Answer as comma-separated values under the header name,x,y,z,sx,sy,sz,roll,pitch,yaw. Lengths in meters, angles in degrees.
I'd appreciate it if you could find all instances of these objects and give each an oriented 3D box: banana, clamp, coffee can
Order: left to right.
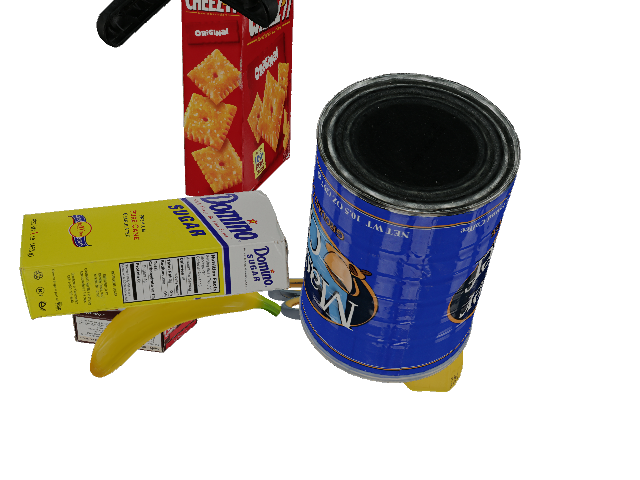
name,x,y,z,sx,sy,sz,roll,pitch,yaw
banana,-0.139,0.075,0.985,0.198,0.069,0.037,-19,24,14
clamp,-0.084,-0.192,0.757,0.120,0.039,0.171,3,45,3
coffee can,0.044,-0.004,0.579,0.102,0.103,0.140,0,-42,-6

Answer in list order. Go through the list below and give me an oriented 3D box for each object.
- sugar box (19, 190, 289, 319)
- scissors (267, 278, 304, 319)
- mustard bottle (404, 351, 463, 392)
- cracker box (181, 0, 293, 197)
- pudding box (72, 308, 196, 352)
name,x,y,z,sx,sy,sz,roll,pitch,yaw
sugar box,-0.116,0.007,0.744,0.176,0.048,0.093,-9,27,-10
scissors,0.040,0.066,1.183,0.202,0.016,0.096,3,22,4
mustard bottle,0.089,0.019,0.853,0.058,0.192,0.096,2,26,5
cracker box,-0.078,-0.165,1.070,0.072,0.214,0.164,8,22,13
pudding box,-0.207,0.088,1.200,0.114,0.039,0.090,3,17,18
